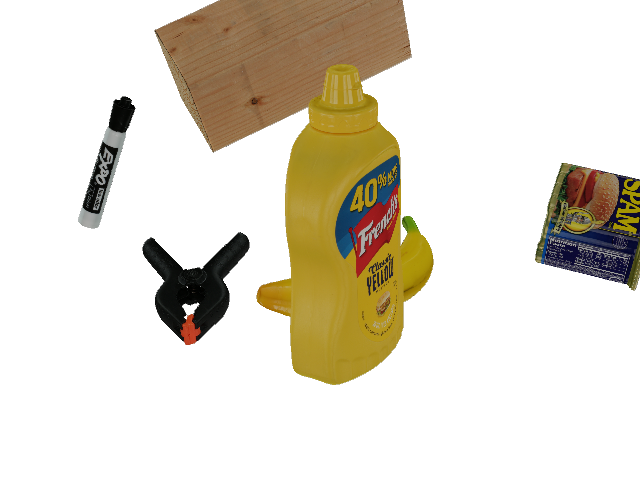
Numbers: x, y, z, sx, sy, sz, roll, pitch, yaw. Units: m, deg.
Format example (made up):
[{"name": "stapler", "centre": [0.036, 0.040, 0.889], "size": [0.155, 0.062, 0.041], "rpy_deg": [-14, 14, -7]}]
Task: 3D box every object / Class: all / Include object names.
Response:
[{"name": "banana", "centre": [0.036, 0.033, 0.887], "size": [0.070, 0.037, 0.197], "rpy_deg": [31, 36, 32]}, {"name": "wood block", "centre": [-0.032, -0.179, 0.973], "size": [0.206, 0.090, 0.091], "rpy_deg": [-26, -38, -7]}, {"name": "marker", "centre": [-0.182, -0.066, 0.909], "size": [0.020, 0.121, 0.020], "rpy_deg": [19, 23, -8]}, {"name": "mustard bottle", "centre": [0.016, -0.014, 0.657], "size": [0.058, 0.192, 0.096], "rpy_deg": [14, 31, 31]}, {"name": "clamp", "centre": [-0.128, 0.045, 1.162], "size": [0.120, 0.039, 0.171], "rpy_deg": [-13, 40, -4]}, {"name": "can of meat", "centre": [0.232, -0.015, 0.891], "size": [0.084, 0.057, 0.102], "rpy_deg": [14, 45, 15]}]
